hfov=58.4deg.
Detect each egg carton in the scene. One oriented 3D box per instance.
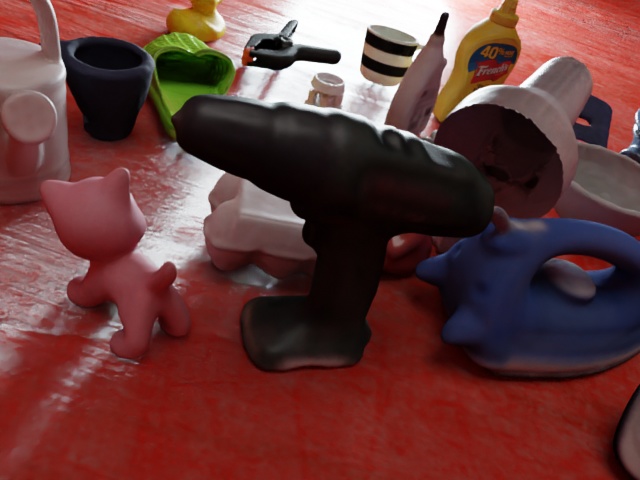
[{"bbox_3d":[-0.031,-0.014,0.534,0.150,0.069,0.107,8,39,-11],"label":"egg carton"}]

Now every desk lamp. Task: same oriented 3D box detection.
[{"bbox_3d":[0.186,-0.069,0.569,0.117,0.213,0.204,32,40,19],"label":"desk lamp"}]

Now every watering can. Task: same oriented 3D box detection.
[{"bbox_3d":[-0.264,-0.131,0.487,0.172,0.194,0.101,32,40,18],"label":"watering can"}]

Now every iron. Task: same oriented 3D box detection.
[{"bbox_3d":[0.227,0.037,0.513,0.259,0.141,0.118,4,40,-16],"label":"iron"}]

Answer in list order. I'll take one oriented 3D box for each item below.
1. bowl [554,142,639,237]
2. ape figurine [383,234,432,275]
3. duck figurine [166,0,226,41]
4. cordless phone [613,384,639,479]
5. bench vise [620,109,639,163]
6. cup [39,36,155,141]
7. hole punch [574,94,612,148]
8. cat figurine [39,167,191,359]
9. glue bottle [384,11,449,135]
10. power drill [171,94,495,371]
[{"bbox_3d":[0.352,-0.053,0.727,0.167,0.075,0.167,11,38,-8],"label":"bowl"},{"bbox_3d":[0.079,-0.014,0.558,0.076,0.092,0.078,21,38,5],"label":"ape figurine"},{"bbox_3d":[-0.188,-0.361,0.887,0.077,0.086,0.105,36,41,22],"label":"duck figurine"},{"bbox_3d":[0.317,0.126,0.403,0.147,0.185,0.094,30,40,16],"label":"cordless phone"},{"bbox_3d":[0.563,-0.194,0.864,0.208,0.220,0.121,-23,53,-40],"label":"bench vise"},{"bbox_3d":[-0.239,-0.159,0.611,0.118,0.095,0.091,14,38,-4],"label":"cup"},{"bbox_3d":[0.384,-0.169,0.869,0.108,0.091,0.101,19,38,3],"label":"hole punch"},{"bbox_3d":[-0.149,0.006,0.425,0.127,0.118,0.067,36,42,23],"label":"cat figurine"},{"bbox_3d":[0.140,-0.221,0.771,0.037,0.173,0.078,38,43,25],"label":"glue bottle"},{"bbox_3d":[0.004,0.001,0.416,0.230,0.208,0.075,0,41,-21],"label":"power drill"}]
